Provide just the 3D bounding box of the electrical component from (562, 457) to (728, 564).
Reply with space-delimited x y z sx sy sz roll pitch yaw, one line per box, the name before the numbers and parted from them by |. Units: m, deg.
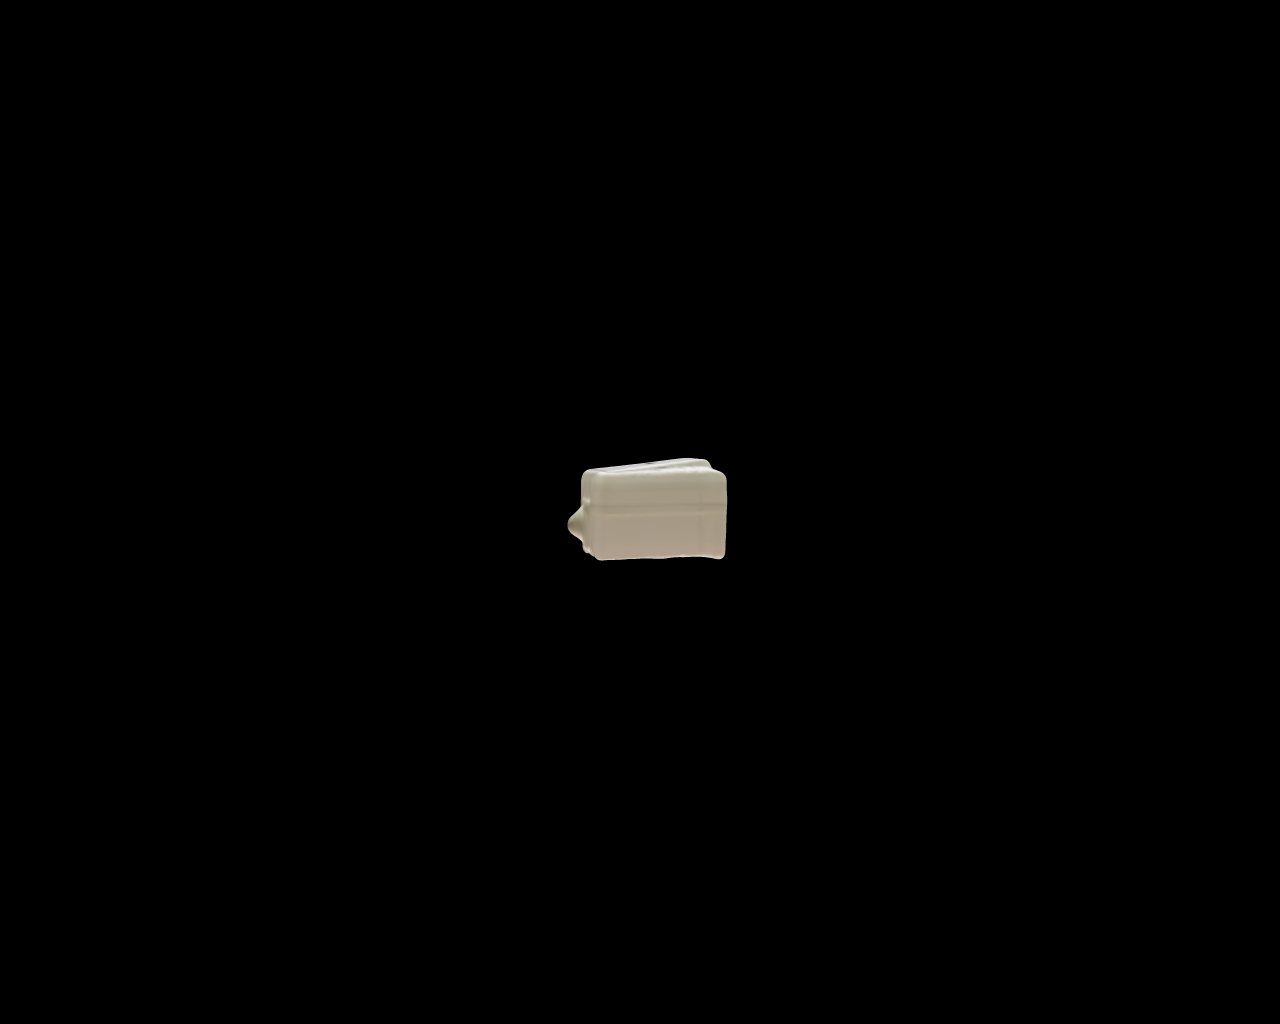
electrical component | 0.001 -0.003 0.650 0.096 0.061 0.062 -1 4 -11
